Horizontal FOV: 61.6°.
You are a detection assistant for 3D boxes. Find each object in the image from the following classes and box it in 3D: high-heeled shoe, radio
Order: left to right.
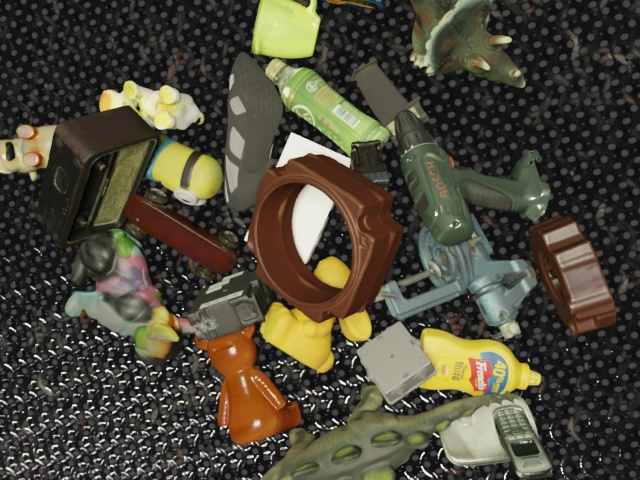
[{"bbox_3d":[-0.348,-0.092,0.829,0.073,0.131,0.229,45,130,10],"label":"radio"},{"bbox_3d":[-0.129,-0.174,0.894,0.145,0.086,0.249,-35,59,46],"label":"high-heeled shoe"}]

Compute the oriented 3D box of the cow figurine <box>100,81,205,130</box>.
[{"bbox_3d":[-0.278,-0.219,0.888,0.168,0.098,0.068,13,99,25],"label":"cow figurine"}]

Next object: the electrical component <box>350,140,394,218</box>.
[{"bbox_3d":[0.074,-0.077,0.778,0.048,0.074,0.119,-6,66,-1],"label":"electrical component"}]

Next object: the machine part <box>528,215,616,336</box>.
[{"bbox_3d":[0.360,0.049,0.782,0.056,0.179,0.179,-20,91,11],"label":"machine part"}]

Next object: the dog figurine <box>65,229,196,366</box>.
[{"bbox_3d":[-0.287,0.095,0.869,0.219,0.108,0.191,18,99,21],"label":"dog figurine"}]

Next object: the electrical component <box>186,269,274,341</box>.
[{"bbox_3d":[-0.138,0.098,0.859,0.115,0.134,0.058,-17,106,9],"label":"electrical component"}]

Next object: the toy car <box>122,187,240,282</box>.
[{"bbox_3d":[-0.229,-0.011,0.895,0.202,0.053,0.089,32,110,-8],"label":"toy car"}]

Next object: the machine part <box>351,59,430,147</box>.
[{"bbox_3d":[0.107,-0.225,0.860,0.084,0.039,0.139,-40,90,16],"label":"machine part"}]

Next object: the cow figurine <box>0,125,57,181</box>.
[{"bbox_3d":[-0.453,-0.153,0.902,0.195,0.127,0.085,-11,93,-7],"label":"cow figurine"}]

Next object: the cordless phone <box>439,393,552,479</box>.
[{"bbox_3d":[0.258,0.309,0.802,0.147,0.184,0.088,-11,97,7],"label":"cordless phone"}]

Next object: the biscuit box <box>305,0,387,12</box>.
[{"bbox_3d":[0.010,-0.412,0.846,0.203,0.063,0.059,11,96,7],"label":"biscuit box"}]

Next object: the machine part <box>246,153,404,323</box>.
[{"bbox_3d":[-0.002,-0.002,0.748,0.201,0.087,0.201,35,121,27],"label":"machine part"}]

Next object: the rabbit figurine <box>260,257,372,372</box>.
[{"bbox_3d":[0.006,0.114,0.859,0.162,0.122,0.173,28,78,2],"label":"rabbit figurine"}]

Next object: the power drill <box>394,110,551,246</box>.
[{"bbox_3d":[0.223,-0.100,0.796,0.207,0.086,0.232,5,57,-17],"label":"power drill"}]

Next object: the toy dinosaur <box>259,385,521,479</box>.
[{"bbox_3d":[0.072,0.315,0.819,0.471,0.198,0.105,-31,93,10],"label":"toy dinosaur"}]

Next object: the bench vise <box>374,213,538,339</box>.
[{"bbox_3d":[0.193,0.066,0.810,0.241,0.129,0.223,-19,83,-17],"label":"bench vise"}]

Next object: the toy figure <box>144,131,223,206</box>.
[{"bbox_3d":[-0.244,-0.127,0.883,0.180,0.082,0.089,36,119,12],"label":"toy figure"}]

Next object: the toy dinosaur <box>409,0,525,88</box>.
[{"bbox_3d":[0.166,-0.388,0.765,0.131,0.192,0.404,-18,92,6],"label":"toy dinosaur"}]

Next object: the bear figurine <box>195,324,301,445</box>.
[{"bbox_3d":[-0.124,0.232,0.893,0.120,0.132,0.196,-24,73,7],"label":"bear figurine"}]
